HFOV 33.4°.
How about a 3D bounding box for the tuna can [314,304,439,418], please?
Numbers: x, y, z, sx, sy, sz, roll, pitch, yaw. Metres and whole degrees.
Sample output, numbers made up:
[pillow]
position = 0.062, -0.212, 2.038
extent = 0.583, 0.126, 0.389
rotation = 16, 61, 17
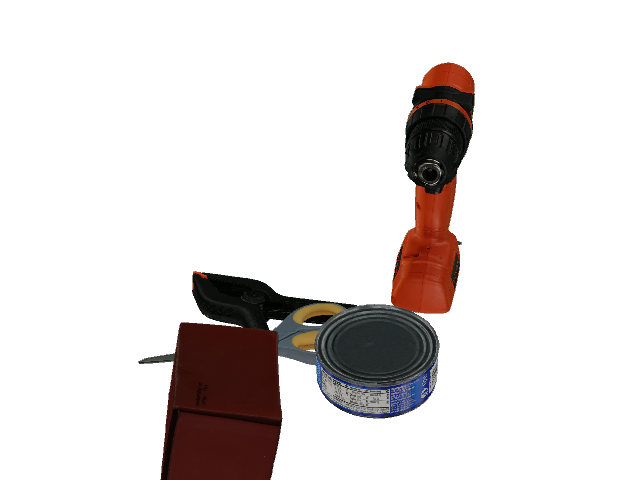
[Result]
[tuna can]
position = 0.039, 0.083, 0.741
extent = 0.086, 0.034, 0.086
rotation = -2, 34, 1

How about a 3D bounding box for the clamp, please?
[clamp]
position = -0.076, 0.081, 1.210
extent = 0.210, 0.036, 0.164
rotation = 17, 23, 30

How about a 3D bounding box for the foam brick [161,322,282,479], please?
[foam brick]
position = -0.049, 0.083, 0.525
extent = 0.053, 0.051, 0.078
rotation = 8, 26, -7

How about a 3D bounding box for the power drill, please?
[power drill]
position = 0.094, -0.035, 0.888
extent = 0.057, 0.188, 0.184
rotation = 9, 32, 9

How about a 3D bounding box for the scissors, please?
[scissors]
position = -0.055, 0.085, 0.954
extent = 0.202, 0.016, 0.096
rotation = 1, 28, 2
